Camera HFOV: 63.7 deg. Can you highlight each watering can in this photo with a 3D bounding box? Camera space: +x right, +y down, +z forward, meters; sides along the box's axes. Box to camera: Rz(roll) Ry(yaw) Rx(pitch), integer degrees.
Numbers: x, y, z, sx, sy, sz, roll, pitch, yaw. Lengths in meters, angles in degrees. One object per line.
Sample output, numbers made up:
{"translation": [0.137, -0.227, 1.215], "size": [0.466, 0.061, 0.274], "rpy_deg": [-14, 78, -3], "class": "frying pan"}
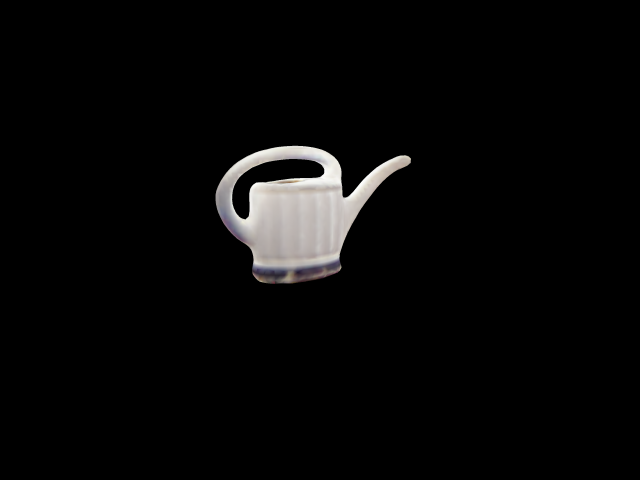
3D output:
{"translation": [0.003, -0.043, 0.850], "size": [0.348, 0.222, 0.104], "rpy_deg": [-5, 11, -23], "class": "watering can"}
